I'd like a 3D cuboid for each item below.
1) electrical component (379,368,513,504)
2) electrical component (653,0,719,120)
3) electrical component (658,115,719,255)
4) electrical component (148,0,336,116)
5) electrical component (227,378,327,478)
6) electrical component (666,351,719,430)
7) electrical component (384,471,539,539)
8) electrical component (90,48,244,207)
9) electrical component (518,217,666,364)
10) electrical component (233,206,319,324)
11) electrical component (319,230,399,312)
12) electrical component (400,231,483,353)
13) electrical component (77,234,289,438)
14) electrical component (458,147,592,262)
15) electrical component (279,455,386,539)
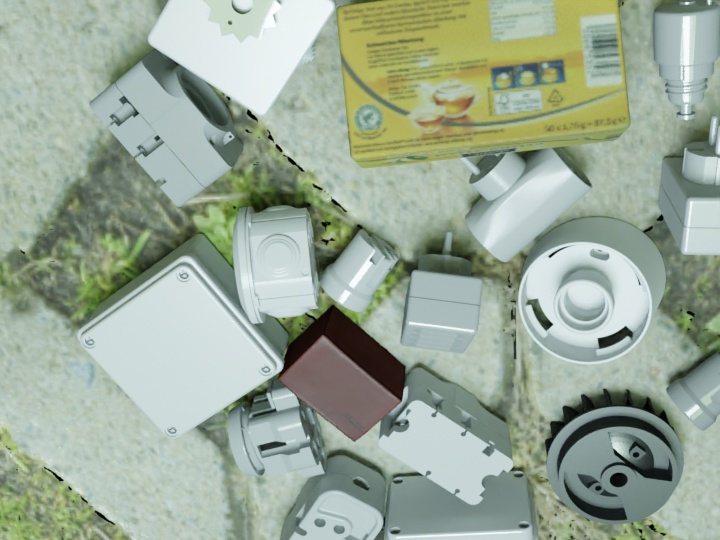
[{"bbox_3d":[0.063,0.120,0.795,0.089,0.055,0.050,34,112,-11],"label":"electrical component"},{"bbox_3d":[0.206,-0.134,0.680,0.040,0.040,0.078,-4,114,6],"label":"electrical component"},{"bbox_3d":[0.225,-0.060,0.688,0.047,0.083,0.075,1,114,4],"label":"electrical component"},{"bbox_3d":[-0.072,-0.162,0.685,0.100,0.048,0.099,33,112,-10],"label":"electrical component"},{"bbox_3d":[-0.064,0.122,0.806,0.057,0.058,0.078,-15,112,8],"label":"electrical component"},{"bbox_3d":[0.252,0.086,0.776,0.040,0.040,0.046,43,104,-14],"label":"electrical component"},{"bbox_3d":[0.077,0.199,0.817,0.113,0.078,0.057,-4,117,6],"label":"electrical component"},{"bbox_3d":[-0.124,-0.098,0.716,0.056,0.050,0.089,-34,107,18],"label":"electrical component"},{"bbox_3d":[0.161,0.015,0.750,0.099,0.064,0.099,7,112,16],"label":"electrical component"},{"bbox_3d":[-0.057,-0.005,0.737,0.051,0.080,0.080,-6,113,1],"label":"electrical component"},{"bbox_3d":[0.000,0.000,0.757,0.040,0.040,0.046,34,107,-10],"label":"electrical component"},{"bbox_3d":[0.057,0.012,0.743,0.047,0.083,0.075,7,76,1],"label":"electrical component"},{"bbox_3d":[-0.126,0.049,0.778,0.109,0.056,0.108,-34,107,17],"label":"electrical component"},{"bbox_3d":[0.100,-0.058,0.720,0.079,0.044,0.077,42,110,-14],"label":"electrical component"},{"bbox_3d":[-0.022,0.194,0.833,0.054,0.059,0.095,29,113,-8],"label":"electrical component"}]
